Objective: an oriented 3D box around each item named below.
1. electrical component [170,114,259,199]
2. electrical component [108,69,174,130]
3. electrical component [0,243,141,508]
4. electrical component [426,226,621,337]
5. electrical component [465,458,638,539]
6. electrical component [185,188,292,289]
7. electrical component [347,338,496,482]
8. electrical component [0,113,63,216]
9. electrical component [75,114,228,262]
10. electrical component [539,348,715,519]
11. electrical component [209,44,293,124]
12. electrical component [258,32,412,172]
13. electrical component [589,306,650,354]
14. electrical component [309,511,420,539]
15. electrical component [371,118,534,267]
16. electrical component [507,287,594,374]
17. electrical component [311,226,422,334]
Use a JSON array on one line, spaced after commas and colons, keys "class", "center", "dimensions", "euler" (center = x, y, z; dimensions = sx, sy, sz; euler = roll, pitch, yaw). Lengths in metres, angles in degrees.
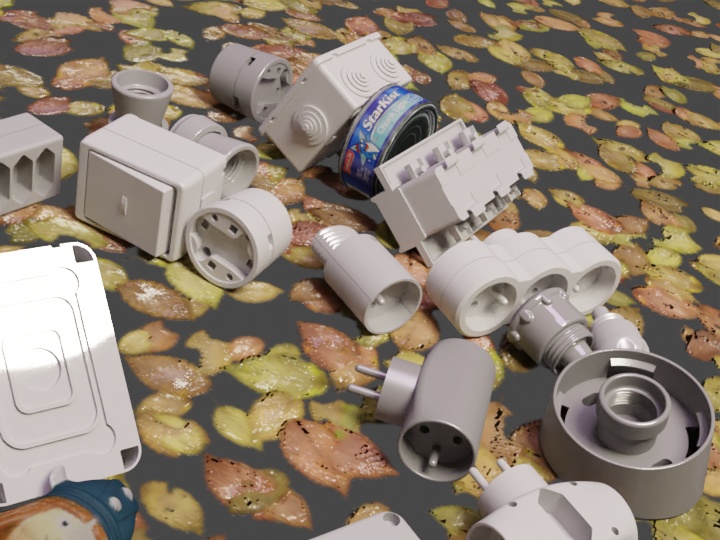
[{"class": "electrical component", "center": [-0.107, -0.082, 0.774], "dimensions": [0.055, 0.045, 0.045], "euler": [33, 38, 26]}, {"class": "electrical component", "center": [-0.162, -0.113, 0.788], "dimensions": [0.045, 0.055, 0.045], "euler": [10, 34, -7]}, {"class": "electrical component", "center": [-0.158, 0.050, 0.506], "dimensions": [0.078, 0.057, 0.113], "euler": [-11, 84, -33]}, {"class": "electrical component", "center": [0.103, -0.003, 0.731], "dimensions": [0.138, 0.052, 0.073], "euler": [-8, 40, -30]}, {"class": "electrical component", "center": [0.086, 0.126, 0.546], "dimensions": [0.077, 0.043, 0.079], "euler": [-10, 41, -32]}, {"class": "electrical component", "center": [-0.076, -0.022, 0.692], "dimensions": [0.055, 0.055, 0.047], "euler": [26, 32, 17]}, {"class": "electrical component", "center": [0.033, 0.072, 0.605], "dimensions": [0.079, 0.043, 0.077], "euler": [17, 34, 5]}, {"class": "electrical component", "center": [-0.248, -0.077, 0.712], "dimensions": [0.077, 0.047, 0.066], "euler": [32, 38, 25]}, {"class": "electrical component", "center": [-0.145, -0.056, 0.706], "dimensions": [0.096, 0.061, 0.061], "euler": [24, 35, 14]}, {"class": "electrical component", "center": [0.154, 0.094, 0.621], "dimensions": [0.099, 0.064, 0.099], "euler": [0, 42, 0]}, {"class": "electrical component", "center": [-0.090, -0.153, 0.875], "dimensions": [0.047, 0.055, 0.055], "euler": [26, 36, 23]}, {"class": "electrical component", "center": [-0.017, -0.127, 0.825], "dimensions": [0.048, 0.100, 0.100], "euler": [50, 41, 4]}, {"class": "electrical component", "center": [0.165, 0.045, 0.701], "dimensions": [0.035, 0.035, 0.061], "euler": [7, 31, -11]}, {"class": "electrical component", "center": [0.010, 0.165, 0.450], "dimensions": [0.078, 0.057, 0.113], "euler": [-12, 42, -34]}, {"class": "electrical component", "center": [0.072, -0.064, 0.786], "dimensions": [0.121, 0.063, 0.078], "euler": [-36, 98, -49]}, {"class": "electrical component", "center": [0.128, 0.045, 0.679], "dimensions": [0.048, 0.048, 0.062], "euler": [-16, 51, -37]}, {"class": "electrical component", "center": [0.000, 0.000, 0.696], "dimensions": [0.043, 0.043, 0.081], "euler": [-11, 41, -33]}]
